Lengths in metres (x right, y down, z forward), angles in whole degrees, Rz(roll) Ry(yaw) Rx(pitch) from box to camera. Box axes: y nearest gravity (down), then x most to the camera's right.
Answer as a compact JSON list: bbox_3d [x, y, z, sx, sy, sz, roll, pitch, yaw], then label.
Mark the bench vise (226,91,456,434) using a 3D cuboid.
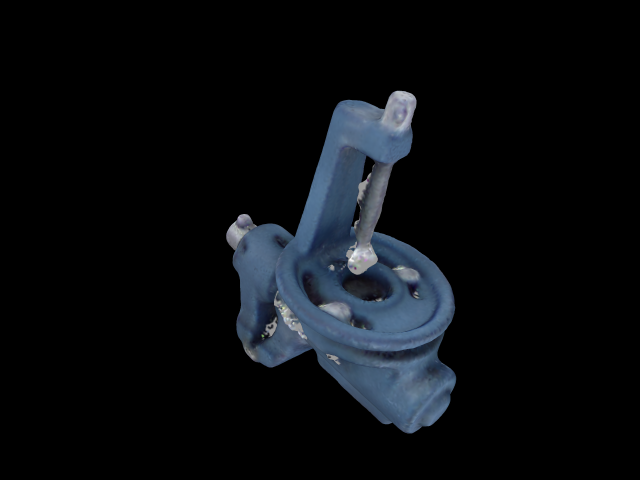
[{"bbox_3d":[-0.002,0.006,0.390,0.206,0.220,0.122,12,26,25],"label":"bench vise"}]
